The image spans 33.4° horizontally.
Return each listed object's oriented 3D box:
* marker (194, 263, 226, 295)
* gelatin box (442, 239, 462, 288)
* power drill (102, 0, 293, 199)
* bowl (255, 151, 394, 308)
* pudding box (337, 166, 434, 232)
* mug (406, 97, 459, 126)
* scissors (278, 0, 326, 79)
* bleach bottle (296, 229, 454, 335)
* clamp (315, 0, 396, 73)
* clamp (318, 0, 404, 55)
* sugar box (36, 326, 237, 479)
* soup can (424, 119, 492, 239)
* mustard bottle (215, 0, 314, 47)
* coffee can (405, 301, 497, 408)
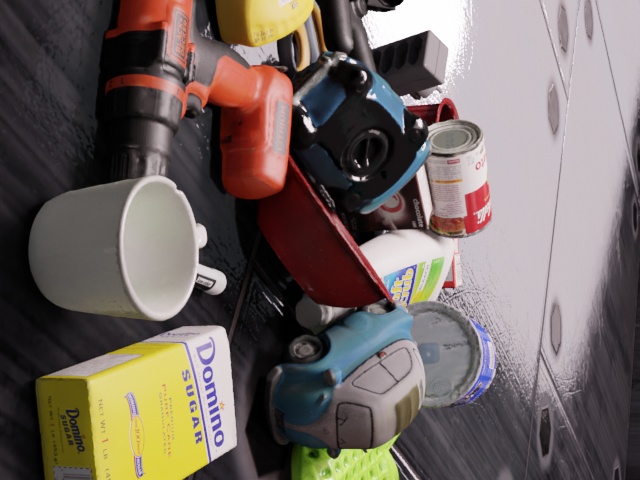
[{"bbox_3d":[-0.104,0.019,0.766,0.121,0.020,0.020,31,61,-62],"label":"marker"},{"bbox_3d":[0.120,0.010,1.199,0.030,0.073,0.089,-7,94,-67],"label":"gelatin box"},{"bbox_3d":[-0.086,-0.091,0.766,0.187,0.057,0.184,33,59,-61],"label":"power drill"},{"bbox_3d":[-0.006,0.001,0.889,0.162,0.055,0.162,54,3,-5],"label":"bowl"},{"bbox_3d":[0.057,-0.063,1.042,0.039,0.090,0.113,-63,144,-48],"label":"pudding box"},{"bbox_3d":[0.100,-0.094,1.151,0.093,0.082,0.117,53,42,-53],"label":"mug"},{"bbox_3d":[-0.030,-0.230,0.950,0.096,0.016,0.201,-65,144,-45],"label":"scissors"},{"bbox_3d":[0.048,0.048,1.041,0.250,0.068,0.103,-21,137,-59],"label":"bleach bottle"},{"bbox_3d":[0.029,-0.221,1.053,0.171,0.039,0.120,30,56,-55],"label":"clamp"},{"bbox_3d":[0.006,-0.271,0.949,0.210,0.036,0.164,61,33,-24],"label":"clamp"},{"bbox_3d":[-0.114,0.117,0.707,0.176,0.048,0.093,-16,103,-64],"label":"sugar box"},{"bbox_3d":[0.136,-0.062,1.077,0.068,0.069,0.102,-62,148,-47],"label":"soup can"},{"bbox_3d":[-0.051,-0.252,0.816,0.096,0.058,0.191,-43,138,-40],"label":"mustard bottle"},{"bbox_3d":[0.121,0.119,1.081,0.140,0.103,0.103,29,62,-73],"label":"coffee can"}]
